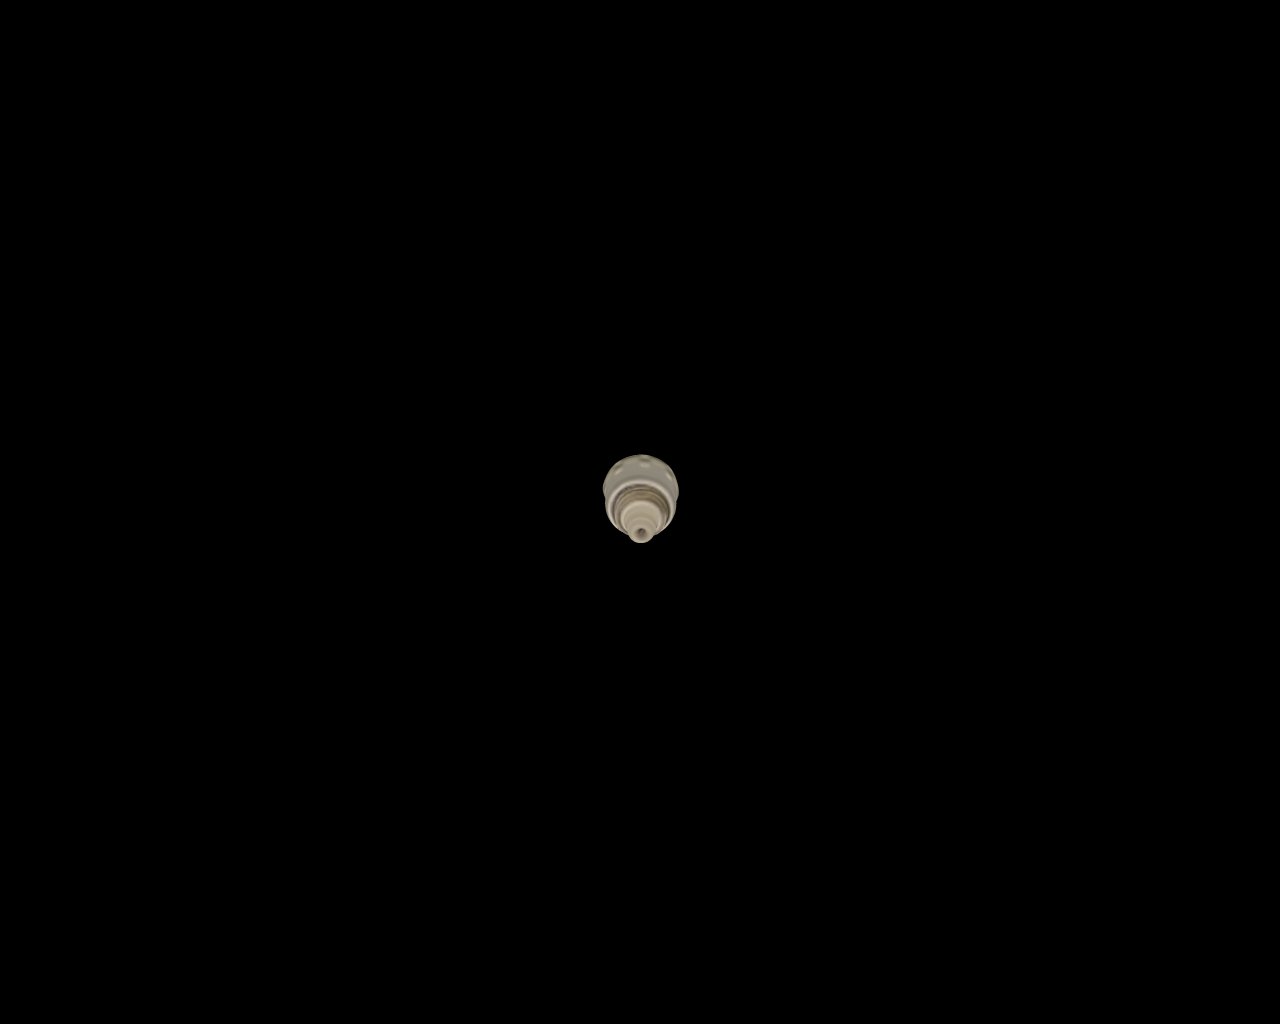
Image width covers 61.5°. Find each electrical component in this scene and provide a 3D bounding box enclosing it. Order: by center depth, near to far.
[{"bbox_3d":[0.001,-0.003,0.650,0.048,0.048,0.062,0,31,0],"label":"electrical component"}]
